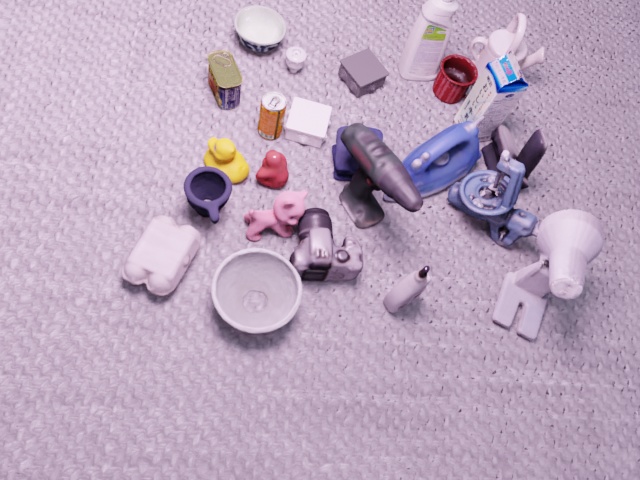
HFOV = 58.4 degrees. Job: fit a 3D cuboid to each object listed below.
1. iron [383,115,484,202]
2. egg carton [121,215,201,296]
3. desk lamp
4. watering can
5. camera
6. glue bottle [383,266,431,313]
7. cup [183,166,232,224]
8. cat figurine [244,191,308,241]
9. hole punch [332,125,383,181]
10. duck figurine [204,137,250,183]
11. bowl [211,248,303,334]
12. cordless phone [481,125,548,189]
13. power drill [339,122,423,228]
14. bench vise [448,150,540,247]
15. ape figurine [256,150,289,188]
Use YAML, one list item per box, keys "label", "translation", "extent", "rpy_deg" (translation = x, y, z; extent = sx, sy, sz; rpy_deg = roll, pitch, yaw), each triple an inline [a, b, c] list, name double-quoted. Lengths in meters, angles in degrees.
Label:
- label: "iron"
  translation: [0.251, -0.179, 1.243]
  extent: [0.259, 0.141, 0.118]
  rpy_deg: [-34, 75, -23]
- label: "egg carton"
  translation: [-0.295, 0.028, 1.077]
  extent: [0.107, 0.069, 0.150]
  rpy_deg: [22, 63, 0]
- label: "desk lamp"
  translation: [0.455, 0.068, 1.128]
  extent: [0.118, 0.213, 0.203]
  rpy_deg: [26, 63, 2]
- label: "watering can"
  translation: [0.456, -0.461, 1.386]
  extent: [0.173, 0.194, 0.101]
  rpy_deg: [-5, 66, -13]
- label: "camera"
  translation: [0.010, 0.004, 1.132]
  extent: [0.143, 0.101, 0.137]
  rpy_deg: [1, 65, -11]
- label: "glue bottle"
  translation: [0.176, 0.085, 1.086]
  extent: [0.078, 0.173, 0.037]
  rpy_deg: [-27, 73, -21]
- label: "cup"
  translation: [-0.216, -0.073, 1.125]
  extent: [0.092, 0.095, 0.117]
  rpy_deg: [-12, 68, -16]
- label: "cat figurine"
  translation: [-0.083, -0.056, 1.131]
  extent: [0.128, 0.117, 0.067]
  rpy_deg: [-9, 67, -15]
- label: "hole punch"
  translation: [0.084, -0.185, 1.240]
  extent: [0.109, 0.091, 0.101]
  rpy_deg: [2, 65, -10]
- label: "duck figurine"
  translation: [-0.191, -0.172, 1.182]
  extent: [0.104, 0.086, 0.078]
  rpy_deg: [35, 64, 6]
- label: "bowl"
  translation: [-0.120, 0.103, 1.073]
  extent: [0.167, 0.074, 0.167]
  rpy_deg: [4, 65, -9]
- label: "cordless phone"
  translation: [0.445, -0.208, 1.271]
  extent: [0.094, 0.185, 0.147]
  rpy_deg: [-7, 67, -14]
- label: "power drill"
  translation: [0.110, -0.111, 1.145]
  extent: [0.076, 0.208, 0.229]
  rpy_deg: [-25, 72, -21]
- label: "bench vise"
  translation: [0.390, -0.094, 1.187]
  extent: [0.207, 0.219, 0.121]
  rpy_deg: [21, 63, -1]
- label: "ape figurine"
  translation: [-0.097, -0.155, 1.189]
  extent: [0.078, 0.092, 0.076]
  rpy_deg: [-30, 74, -22]
